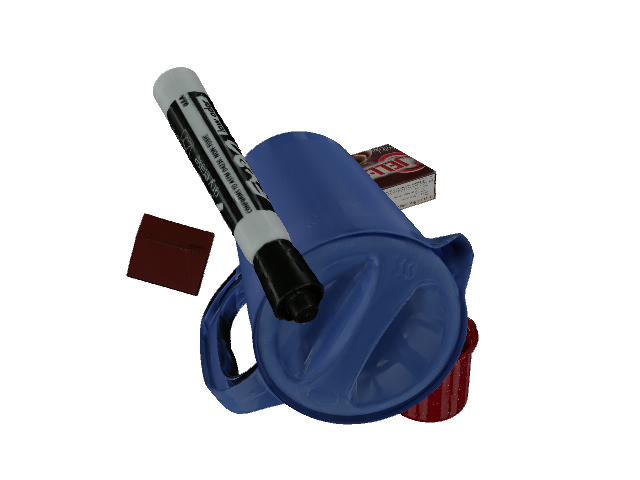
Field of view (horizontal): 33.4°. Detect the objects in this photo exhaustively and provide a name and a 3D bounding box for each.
[{"bbox_3d":[-0.155,0.015,1.104,0.078,0.051,0.053,17,28,-5],"label":"foam brick"},{"bbox_3d":[0.053,-0.060,1.134,0.113,0.039,0.090,-20,32,-24],"label":"pudding box"},{"bbox_3d":[-0.006,0.015,0.743,0.149,0.145,0.243,6,22,-15],"label":"pitcher"},{"bbox_3d":[-0.031,-0.018,0.384,0.020,0.121,0.020,-21,-35,-16],"label":"marker"},{"bbox_3d":[0.113,0.118,1.050,0.093,0.081,0.117,25,41,35],"label":"mug"}]
